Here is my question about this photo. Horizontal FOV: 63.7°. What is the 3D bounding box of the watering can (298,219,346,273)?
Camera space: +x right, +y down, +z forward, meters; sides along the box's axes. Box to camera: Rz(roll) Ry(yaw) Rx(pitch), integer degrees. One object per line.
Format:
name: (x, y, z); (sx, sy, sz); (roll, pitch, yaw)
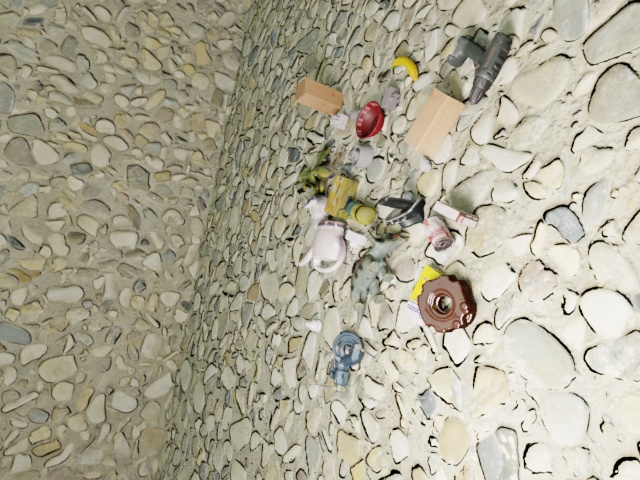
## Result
watering can: (0.009, 0.024, 2.161); (0.103, 0.226, 0.347); (16, -9, -31)

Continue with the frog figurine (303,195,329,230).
frog figurine: (0.007, -0.114, 2.255); (0.124, 0.160, 0.135); (-28, -4, -45)

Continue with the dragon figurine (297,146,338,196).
dragon figurine: (-0.002, -0.324, 2.330); (0.121, 0.247, 0.405); (22, -26, -24)
